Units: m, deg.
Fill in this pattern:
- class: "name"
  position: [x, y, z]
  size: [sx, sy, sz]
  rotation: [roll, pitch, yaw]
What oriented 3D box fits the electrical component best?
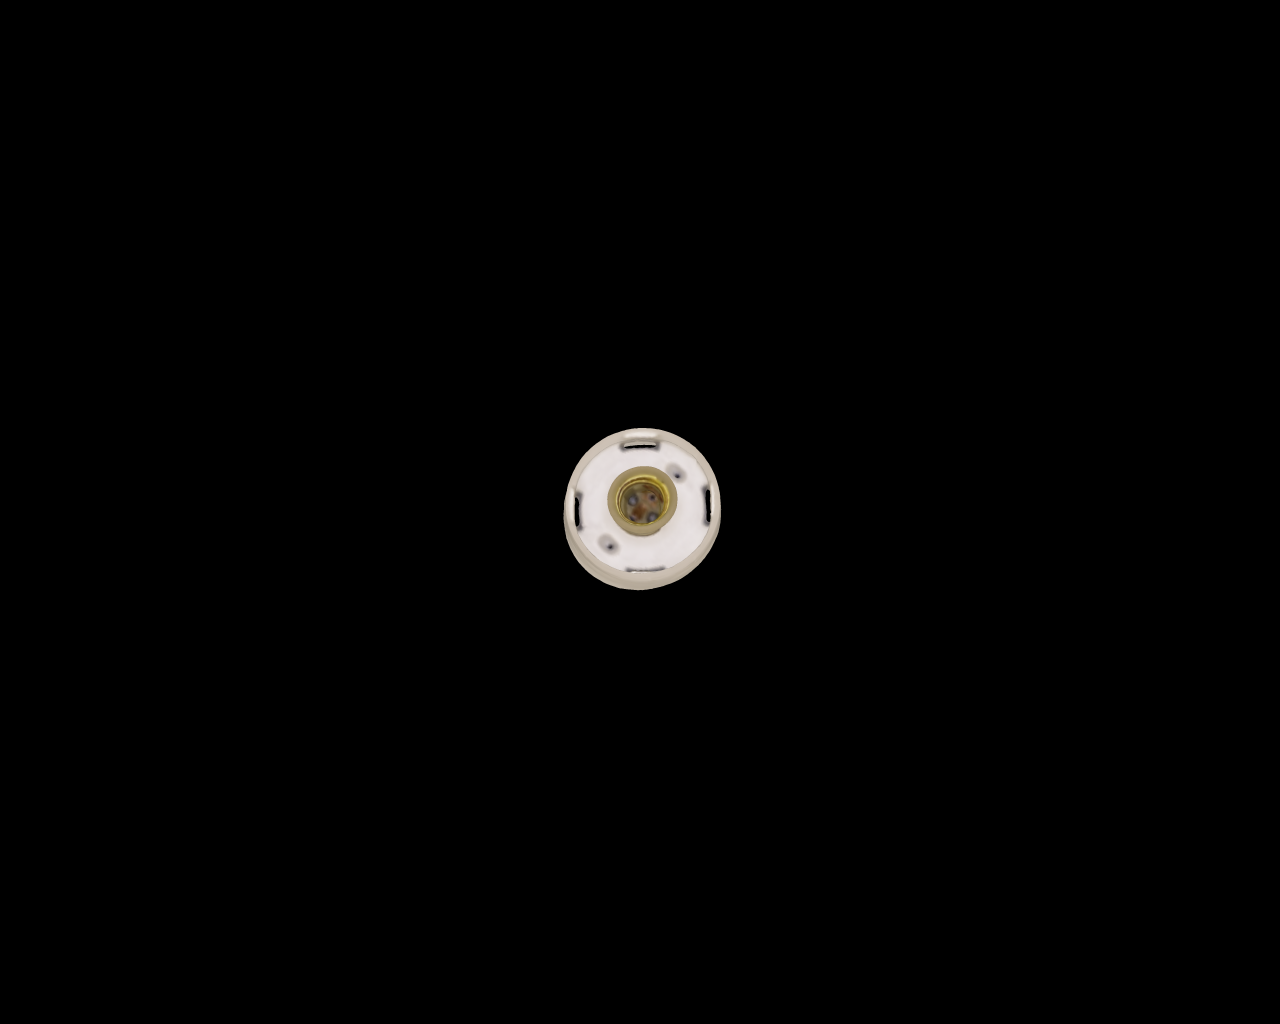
- class: "electrical component"
  position: [0.001, -0.003, 0.650]
  size: [0.099, 0.099, 0.064]
  rotation: [0, -12, 0]
